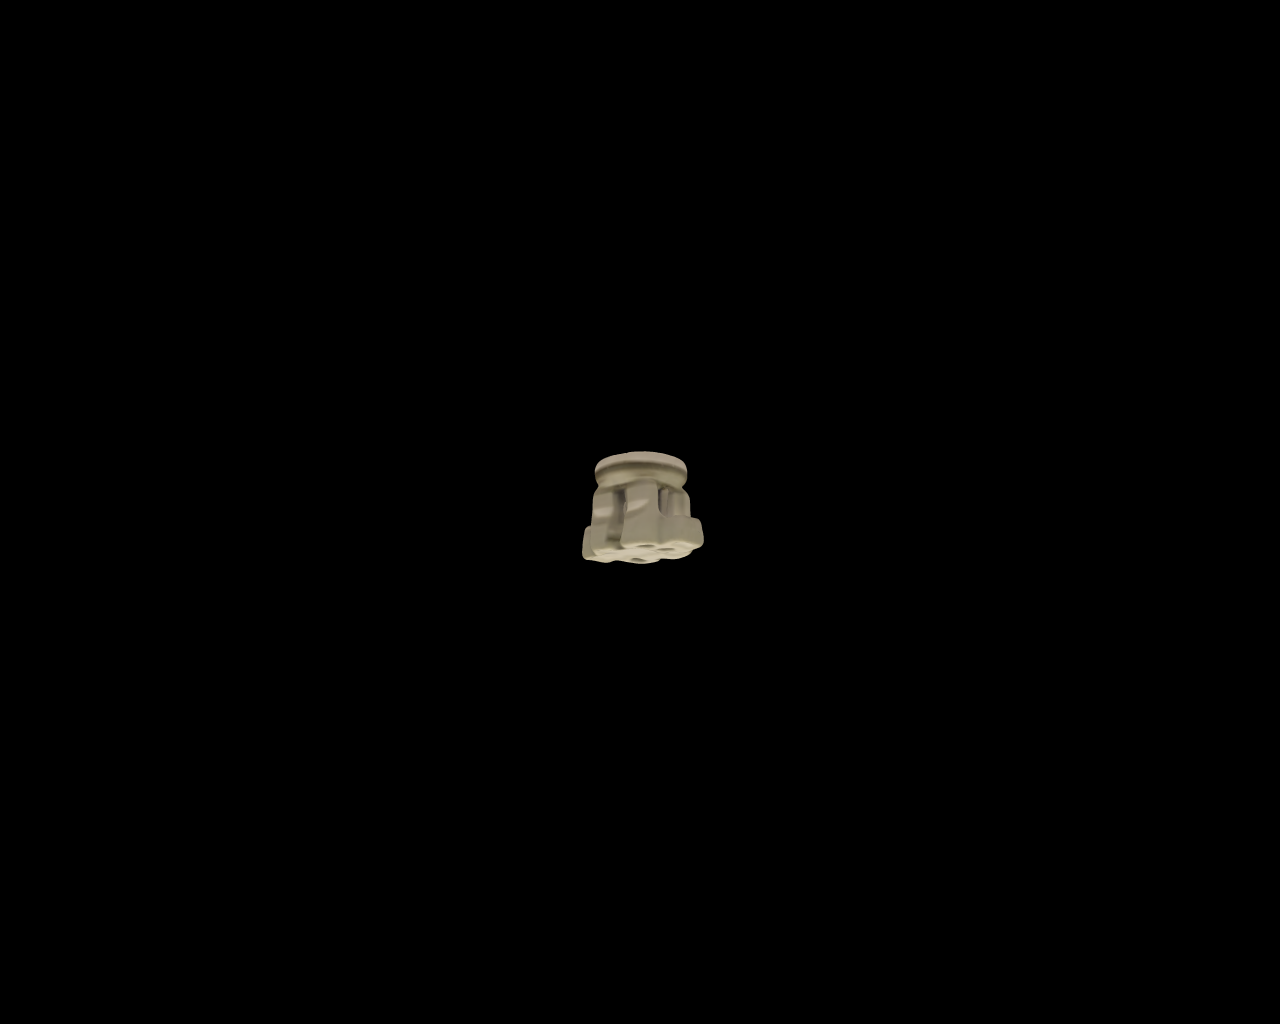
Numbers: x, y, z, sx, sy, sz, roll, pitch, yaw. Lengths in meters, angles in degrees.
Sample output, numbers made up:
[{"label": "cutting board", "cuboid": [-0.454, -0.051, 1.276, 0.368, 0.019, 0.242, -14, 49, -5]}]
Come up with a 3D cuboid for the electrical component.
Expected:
[{"label": "electrical component", "cuboid": [0.001, -0.003, 0.650, 0.078, 0.057, 0.058, -11, -17, 37]}]
